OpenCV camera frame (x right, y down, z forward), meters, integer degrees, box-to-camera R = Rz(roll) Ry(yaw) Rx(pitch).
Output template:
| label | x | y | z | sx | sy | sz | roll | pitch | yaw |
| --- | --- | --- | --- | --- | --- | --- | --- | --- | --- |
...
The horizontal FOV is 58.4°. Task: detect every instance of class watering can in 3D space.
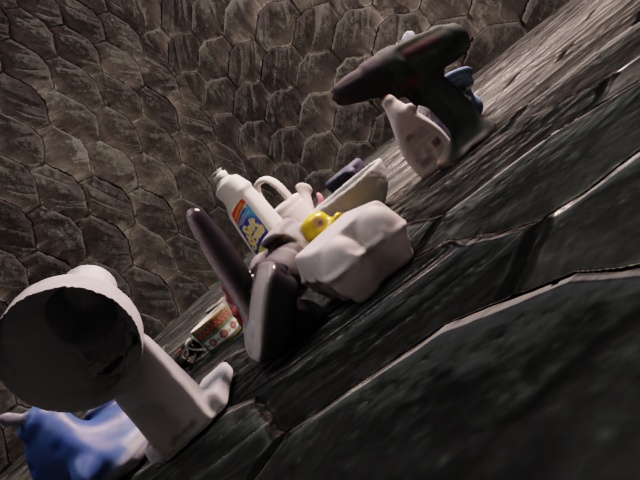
| label | x | y | z | sx | sy | sz | roll | pitch | yaw |
| --- | --- | --- | --- | --- | --- | --- | --- | --- | --- |
| watering can | -0.074 | -0.066 | 1.309 | 0.100 | 0.194 | 0.173 | -36 | 7 | 29 |

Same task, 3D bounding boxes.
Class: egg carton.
| label | x | y | z | sx | sy | sz | roll | pitch | yaw |
| --- | --- | --- | --- | --- | --- | --- | --- | --- | --- |
| egg carton | 0.034 | 0.015 | 0.606 | 0.107 | 0.069 | 0.150 | -41 | 6 | -15 |

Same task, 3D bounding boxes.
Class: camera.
| label | x | y | z | sx | sy | sz | roll | pitch | yaw |
| --- | --- | --- | --- | --- | --- | --- | --- | --- | --- |
| camera | -0.060 | 0.037 | 0.887 | 0.143 | 0.101 | 0.137 | -36 | 7 | 34 |

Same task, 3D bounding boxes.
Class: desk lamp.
| label | x | y | z | sx | sy | sz | roll | pitch | yaw |
| --- | --- | --- | --- | --- | --- | --- | --- | --- | --- |
| desk lamp | -0.199 | 0.119 | 0.576 | 0.118 | 0.213 | 0.203 | -40 | 6 | -2 |

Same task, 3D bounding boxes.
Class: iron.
| label | x | y | z | sx | sy | sz | roll | pitch | yaw |
| --- | --- | --- | --- | --- | --- | --- | --- | --- | --- |
| iron | -0.262 | 0.202 | 0.706 | 0.118 | 0.141 | 0.258 | -37 | 6 | 23 |

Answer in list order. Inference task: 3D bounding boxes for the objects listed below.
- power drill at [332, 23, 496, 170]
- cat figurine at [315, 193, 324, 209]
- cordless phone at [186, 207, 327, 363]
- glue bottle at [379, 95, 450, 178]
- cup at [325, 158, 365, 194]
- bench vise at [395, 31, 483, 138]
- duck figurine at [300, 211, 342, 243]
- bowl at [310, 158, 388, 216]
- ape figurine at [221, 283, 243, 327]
| label | x | y | z | sx | sy | sz | roll | pitch | yaw |
| --- | --- | --- | --- | --- | --- | --- | --- | --- | --- |
| power drill | 0.162 | -0.218 | 0.886 | 0.230 | 0.208 | 0.075 | -41 | 6 | -9 |
| cat figurine | -0.029 | -0.063 | 1.378 | 0.127 | 0.118 | 0.067 | -36 | 7 | 29 |
| cordless phone | -0.090 | 0.040 | 0.625 | 0.094 | 0.185 | 0.147 | -41 | 6 | -16 |
| glue bottle | 0.146 | -0.190 | 0.949 | 0.078 | 0.173 | 0.037 | -38 | 6 | 12 |
| cup | 0.075 | -0.108 | 1.170 | 0.092 | 0.095 | 0.117 | -41 | 6 | -8 |
| bench vise | 0.216 | -0.292 | 1.055 | 0.121 | 0.220 | 0.207 | -37 | 6 | 21 |
| duck figurine | 0.007 | 0.003 | 0.793 | 0.104 | 0.086 | 0.078 | -36 | 7 | 34 |
| bowl | 0.064 | -0.066 | 1.018 | 0.167 | 0.075 | 0.167 | -39 | 6 | 5 |
| ape figurine | -0.116 | 0.090 | 0.889 | 0.076 | 0.092 | 0.078 | -34 | 8 | 43 |
